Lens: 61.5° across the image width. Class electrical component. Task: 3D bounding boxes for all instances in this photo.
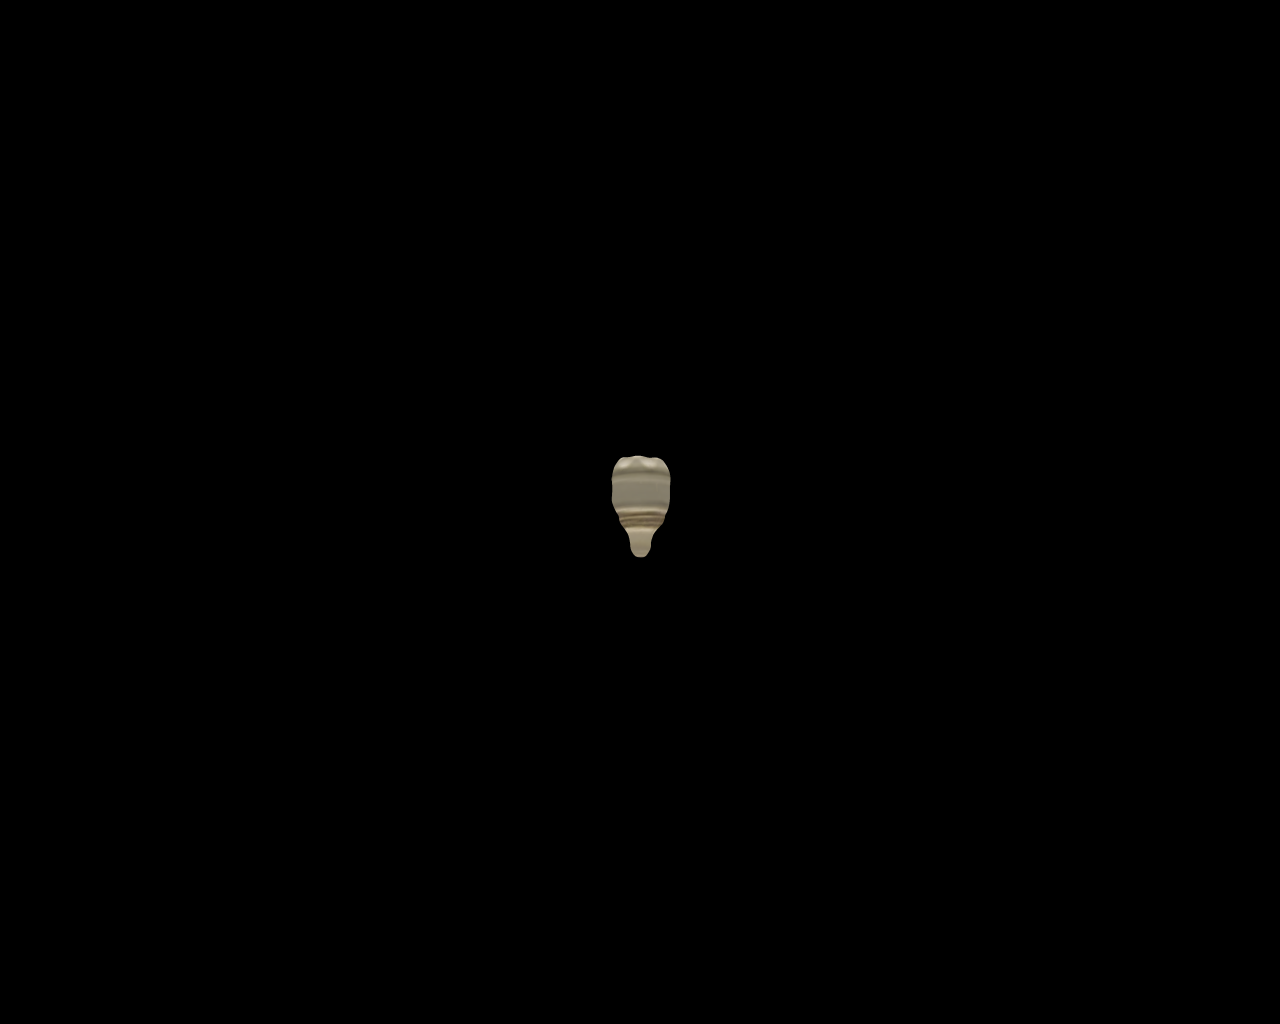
[{"bbox_3d":[0.001,-0.003,0.650,0.035,0.061,0.035,0,-7,0],"label":"electrical component"}]
